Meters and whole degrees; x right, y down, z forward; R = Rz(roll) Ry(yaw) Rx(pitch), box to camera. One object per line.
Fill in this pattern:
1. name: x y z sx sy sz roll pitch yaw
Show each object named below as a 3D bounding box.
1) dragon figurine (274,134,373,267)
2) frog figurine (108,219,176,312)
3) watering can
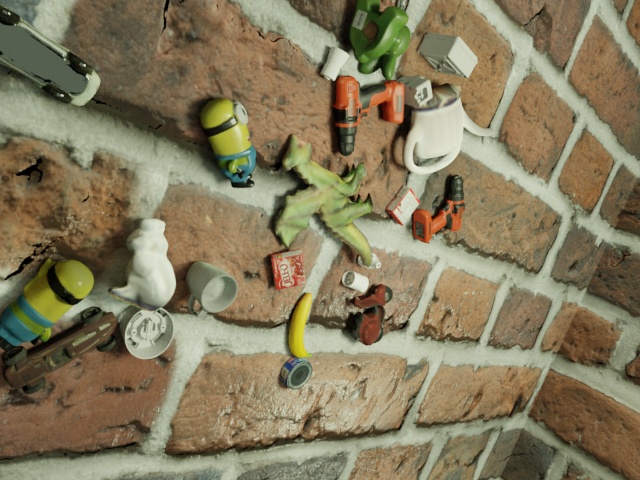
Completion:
1. dragon figurine: 0.004 -0.061 1.216 0.244 0.124 0.402 -19 120 -14
2. frog figurine: -0.312 0.046 0.958 0.161 0.123 0.136 -64 168 -10
3. watering can: 0.343 -0.310 1.371 0.351 0.105 0.219 -30 125 -27
